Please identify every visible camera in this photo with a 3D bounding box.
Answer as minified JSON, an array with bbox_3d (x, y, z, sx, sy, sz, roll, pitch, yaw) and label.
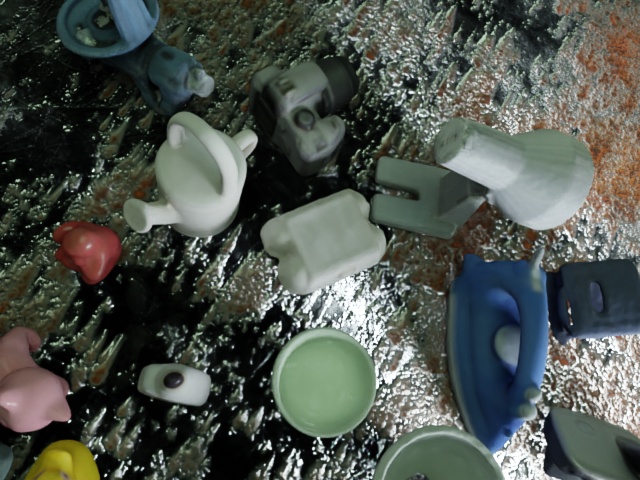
[{"bbox_3d":[-0.005,-0.183,0.760,0.137,0.100,0.143,-33,83,-20],"label":"camera"}]

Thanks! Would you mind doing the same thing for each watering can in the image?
[{"bbox_3d":[-0.138,-0.070,0.644,0.101,0.194,0.173,26,70,-4],"label":"watering can"}]

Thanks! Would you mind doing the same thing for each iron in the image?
[{"bbox_3d":[0.235,0.136,0.700,0.119,0.141,0.258,8,72,-11],"label":"iron"}]

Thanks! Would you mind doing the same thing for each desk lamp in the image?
[{"bbox_3d":[0.191,-0.074,0.714,0.203,0.213,0.118,10,72,-10],"label":"desk lamp"}]

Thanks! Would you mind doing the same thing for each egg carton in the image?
[{"bbox_3d":[0.007,0.003,0.724,0.150,0.069,0.107,-24,81,-19],"label":"egg carton"}]

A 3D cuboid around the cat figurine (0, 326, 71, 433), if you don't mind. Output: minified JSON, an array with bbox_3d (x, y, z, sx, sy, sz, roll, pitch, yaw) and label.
[{"bbox_3d":[-0.305,0.144,0.581,0.067,0.117,0.128,-36,84,-20],"label":"cat figurine"}]

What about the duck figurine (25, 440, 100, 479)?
[{"bbox_3d":[-0.266,0.257,0.574,0.077,0.086,0.104,5,73,-12],"label":"duck figurine"}]

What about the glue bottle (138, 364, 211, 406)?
[{"bbox_3d":[-0.150,0.147,0.588,0.078,0.173,0.037,11,71,-9],"label":"glue bottle"}]

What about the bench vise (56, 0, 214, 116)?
[{"bbox_3d":[-0.213,-0.258,0.668,0.207,0.219,0.121,17,71,-8],"label":"bench vise"}]

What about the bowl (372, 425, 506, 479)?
[{"bbox_3d":[0.128,0.300,0.662,0.168,0.074,0.167,4,73,-12],"label":"bowl"}]

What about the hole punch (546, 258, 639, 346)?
[{"bbox_3d":[0.370,0.084,0.775,0.101,0.091,0.108,0,74,-13],"label":"hole punch"}]

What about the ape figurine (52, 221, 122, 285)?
[{"bbox_3d":[-0.265,0.009,0.645,0.076,0.092,0.078,-16,78,-17],"label":"ape figurine"}]

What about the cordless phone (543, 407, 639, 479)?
[{"bbox_3d":[0.365,0.255,0.673,0.148,0.185,0.094,17,71,-8],"label":"cordless phone"}]

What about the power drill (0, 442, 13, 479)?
[{"bbox_3d":[-0.379,0.165,0.509,0.230,0.208,0.076,26,70,-5],"label":"power drill"}]
